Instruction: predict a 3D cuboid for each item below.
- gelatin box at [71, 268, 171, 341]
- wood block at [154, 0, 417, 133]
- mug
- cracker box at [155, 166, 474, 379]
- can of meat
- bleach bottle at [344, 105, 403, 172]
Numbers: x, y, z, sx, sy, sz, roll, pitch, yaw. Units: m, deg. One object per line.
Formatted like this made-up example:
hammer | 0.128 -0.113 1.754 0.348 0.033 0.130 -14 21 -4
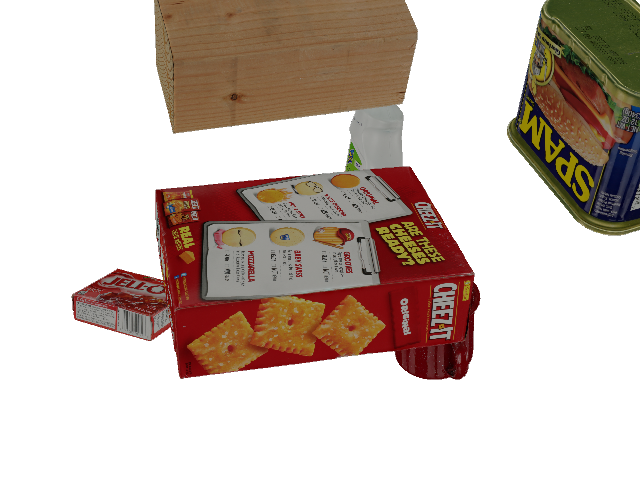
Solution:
gelatin box | -0.175 0.058 0.999 0.089 0.030 0.073 13 23 22
wood block | -0.032 -0.164 0.916 0.206 0.090 0.091 -9 -35 -13
mug | 0.120 0.093 1.079 0.093 0.081 0.117 -17 38 -15
cracker box | -0.012 0.019 0.812 0.213 0.072 0.164 -6 34 -11
can of meat | 0.145 -0.068 0.543 0.057 0.084 0.102 -14 47 -18
bleach bottle | 0.061 -0.058 1.235 0.068 0.251 0.103 -2 23 -20
